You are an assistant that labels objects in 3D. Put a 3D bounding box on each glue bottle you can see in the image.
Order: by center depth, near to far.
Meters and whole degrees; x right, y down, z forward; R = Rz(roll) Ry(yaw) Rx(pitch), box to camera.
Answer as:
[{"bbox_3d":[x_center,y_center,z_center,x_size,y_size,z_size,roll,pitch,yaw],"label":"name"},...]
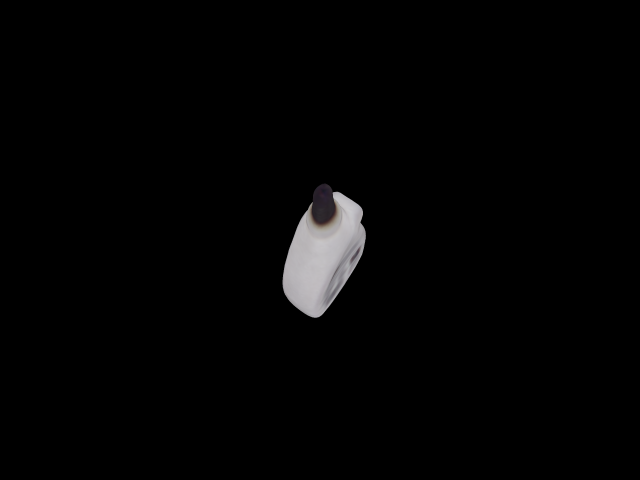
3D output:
[{"bbox_3d":[0.004,0.001,0.400,0.037,0.173,0.078,33,74,11],"label":"glue bottle"}]
